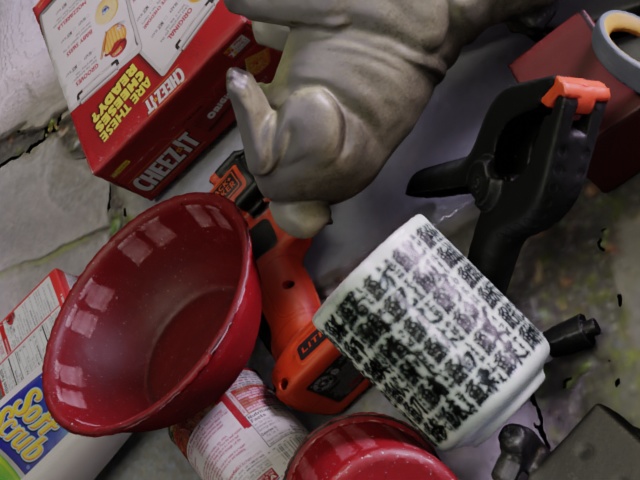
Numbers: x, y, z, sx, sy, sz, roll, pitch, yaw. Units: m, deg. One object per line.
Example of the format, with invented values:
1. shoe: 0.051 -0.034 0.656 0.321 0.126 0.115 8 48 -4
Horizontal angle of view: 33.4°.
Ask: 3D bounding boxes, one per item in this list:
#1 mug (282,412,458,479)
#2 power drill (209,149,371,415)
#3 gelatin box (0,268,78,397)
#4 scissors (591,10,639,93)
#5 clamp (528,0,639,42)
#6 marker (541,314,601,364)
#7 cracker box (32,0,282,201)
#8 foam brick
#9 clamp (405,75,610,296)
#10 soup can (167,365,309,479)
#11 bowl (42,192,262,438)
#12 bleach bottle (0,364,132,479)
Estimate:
1. mug: 0.037 0.147 0.539 0.093 0.117 0.081 -45 3 -6
2. power drill: -0.004 0.001 0.672 0.184 0.057 0.188 -48 46 15
3. gelatin box: -0.211 0.078 0.819 0.089 0.030 0.073 -43 51 15
4. scissors: 0.186 -0.053 0.514 0.016 0.096 0.201 104 172 -47
5. clamp: 0.126 -0.159 0.651 0.210 0.036 0.164 34 94 42
6. marker: 0.097 0.069 0.585 0.121 0.020 0.020 -27 56 27
7. cracker box: -0.129 -0.162 0.834 0.164 0.072 0.214 -42 51 18
8. foam brick: 0.150 -0.075 0.585 0.051 0.052 0.078 -37 51 20
9. clamp: 0.095 -0.034 0.580 0.172 0.039 0.120 -63 39 41
10. soup can: -0.037 0.129 0.632 0.068 0.068 0.102 -54 48 6
11. bowl: -0.088 0.052 0.630 0.162 0.055 0.162 -25 43 26
12. bleach bottle: -0.181 0.123 0.755 0.251 0.068 0.103 -48 49 9
